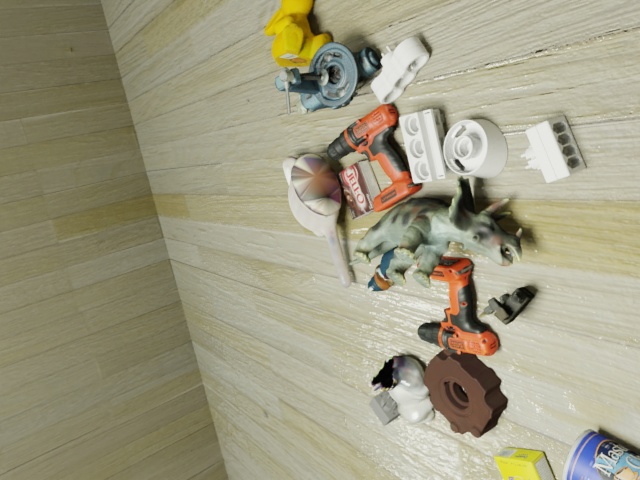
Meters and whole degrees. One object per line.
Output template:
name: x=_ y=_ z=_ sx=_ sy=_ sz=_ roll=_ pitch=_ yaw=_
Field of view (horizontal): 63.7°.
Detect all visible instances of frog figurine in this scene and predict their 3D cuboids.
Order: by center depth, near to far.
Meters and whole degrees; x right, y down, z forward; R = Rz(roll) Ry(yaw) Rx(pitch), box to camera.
frog figurine: x=0.207 y=0.339 z=1.160 sx=0.158 sy=0.125 sz=0.135 roll=36 pitch=139 yaw=-12

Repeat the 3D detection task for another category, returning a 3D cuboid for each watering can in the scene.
watering can: x=0.004 y=-0.061 z=1.216 sx=0.351 sy=0.104 sz=0.221 roll=61 pitch=166 yaw=13
